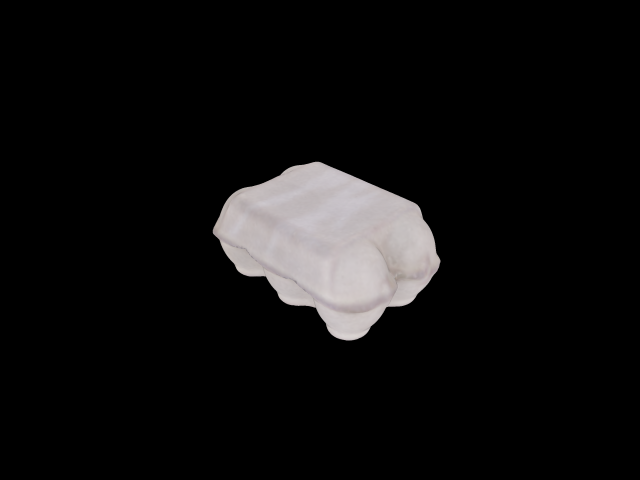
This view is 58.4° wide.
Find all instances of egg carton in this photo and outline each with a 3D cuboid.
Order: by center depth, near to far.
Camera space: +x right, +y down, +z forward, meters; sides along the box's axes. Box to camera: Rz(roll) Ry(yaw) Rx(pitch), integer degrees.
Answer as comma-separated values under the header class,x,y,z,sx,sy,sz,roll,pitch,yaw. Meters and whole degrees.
class,x,y,z,sx,sy,sz,roll,pitch,yaw
egg carton,0.004,0.001,0.400,0.149,0.069,0.107,27,42,36
